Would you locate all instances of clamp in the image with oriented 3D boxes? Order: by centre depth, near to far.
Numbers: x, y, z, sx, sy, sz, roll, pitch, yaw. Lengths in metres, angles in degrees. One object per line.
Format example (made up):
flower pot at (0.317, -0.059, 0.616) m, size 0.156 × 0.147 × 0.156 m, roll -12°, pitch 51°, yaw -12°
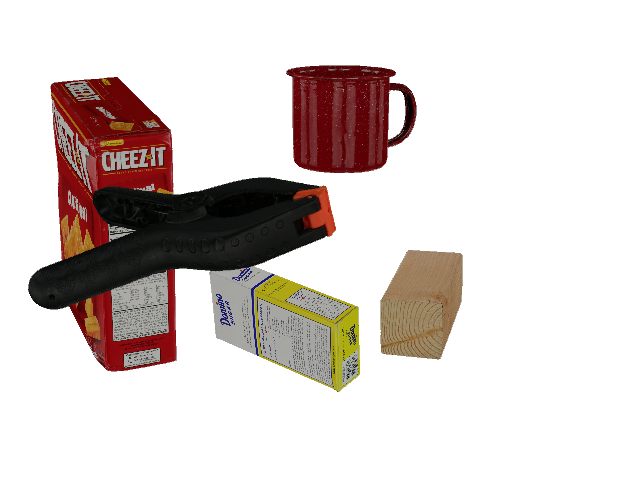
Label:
clamp at (-0.080, -0.001, 0.609) m, size 0.172 × 0.039 × 0.120 m, roll -5°, pitch 34°, yaw 23°

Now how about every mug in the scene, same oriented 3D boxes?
mug at (0.028, -0.105, 0.917) m, size 0.117 × 0.081 × 0.093 m, roll -6°, pitch 17°, yaw -23°

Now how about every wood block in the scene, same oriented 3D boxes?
wood block at (0.156, 0.092, 1.612) m, size 0.091 × 0.090 × 0.206 m, roll 4°, pitch 21°, yaw 14°

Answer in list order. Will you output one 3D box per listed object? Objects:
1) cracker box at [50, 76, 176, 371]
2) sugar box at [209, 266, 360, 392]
cracker box at (-0.184, -0.017, 0.933) m, size 0.072 × 0.214 × 0.164 m, roll -9°, pitch 27°, yaw -23°
sugar box at (-0.039, 0.089, 1.159) m, size 0.176 × 0.093 × 0.048 m, roll 22°, pitch 38°, yaw 34°
